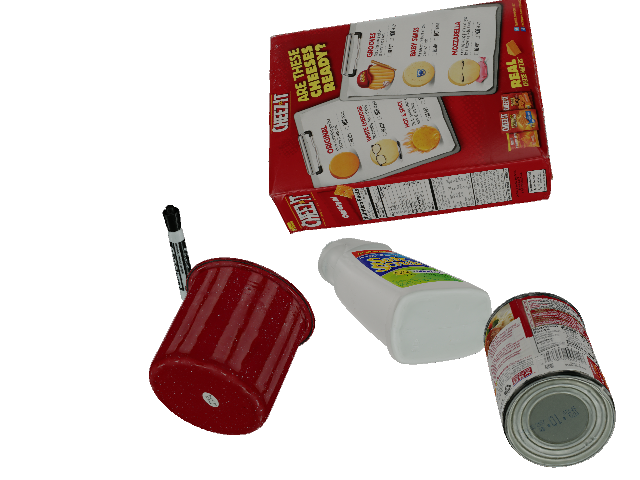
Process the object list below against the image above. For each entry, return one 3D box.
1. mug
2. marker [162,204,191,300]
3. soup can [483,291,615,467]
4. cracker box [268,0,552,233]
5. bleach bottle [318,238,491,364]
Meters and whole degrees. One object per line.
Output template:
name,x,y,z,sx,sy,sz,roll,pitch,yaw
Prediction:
mug,-0.068,0.076,0.702,0.093,0.081,0.117,42,-42,-22
marker,-0.159,0.014,1.205,0.020,0.121,0.020,-6,30,3
soup can,0.142,0.085,0.669,0.068,0.068,0.102,0,24,2
cracker box,0.069,-0.100,0.860,0.214,0.164,0.072,-8,-32,11
bleach bottle,0.057,0.044,1.016,0.102,0.068,0.251,-3,15,-24
